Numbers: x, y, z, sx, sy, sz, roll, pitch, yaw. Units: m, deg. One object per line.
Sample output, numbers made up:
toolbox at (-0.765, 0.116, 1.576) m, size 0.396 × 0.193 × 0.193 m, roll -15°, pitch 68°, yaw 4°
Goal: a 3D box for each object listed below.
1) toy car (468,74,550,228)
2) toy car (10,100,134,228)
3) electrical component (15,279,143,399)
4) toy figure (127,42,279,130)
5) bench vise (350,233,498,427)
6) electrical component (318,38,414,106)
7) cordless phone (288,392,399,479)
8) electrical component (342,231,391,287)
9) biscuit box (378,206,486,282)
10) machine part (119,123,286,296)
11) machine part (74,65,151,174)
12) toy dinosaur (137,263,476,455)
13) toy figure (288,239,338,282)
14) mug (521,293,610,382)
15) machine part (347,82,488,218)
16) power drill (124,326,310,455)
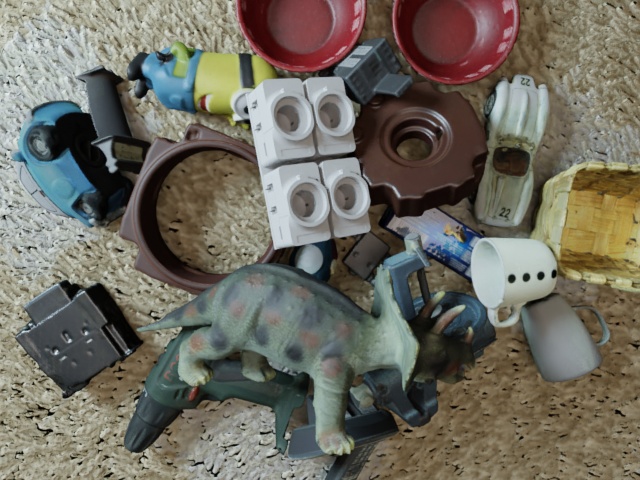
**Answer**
toy car at (0.251, -0.117, 0.712) m, size 0.073 × 0.056 × 0.201 m, roll 10°, pitch 96°, yaw -4°
toy car at (-0.316, -0.085, 0.673) m, size 0.103 × 0.109 × 0.161 m, roll -20°, pitch 109°, yaw 21°
electrical component at (-0.322, 0.122, 0.709) m, size 0.115 × 0.058 × 0.134 m, roll -36°, pitch 97°, yaw -1°
toy figure at (-0.141, -0.199, 0.673) m, size 0.180 × 0.082 × 0.089 m, roll 12°, pitch 91°, yaw -1°
bench vise at (0.120, 0.109, 0.688) m, size 0.224 × 0.129 × 0.240 m, roll -20°, pitch 114°, yaw -8°
electrical component at (0.059, -0.205, 0.658) m, size 0.075 × 0.119 × 0.047 m, roll -45°, pitch 124°, yaw -3°
cordless phone at (0.010, 0.297, 0.711) m, size 0.089 × 0.146 × 0.184 m, roll 35°, pitch 107°, yaw 38°
electrical component at (0.062, 0.022, 0.735) m, size 0.094 × 0.021 × 0.063 m, roll 39°, pitch 93°, yaw -6°
biscuit box at (0.179, 0.008, 0.719) m, size 0.203 × 0.063 × 0.059 m, roll 31°, pitch 94°, yaw -5°
machine part at (-0.135, -0.032, 0.688) m, size 0.201 × 0.087 × 0.201 m, roll 23°, pitch 95°, yaw -4°
machine part at (-0.260, -0.148, 0.680) m, size 0.039 × 0.084 × 0.138 m, roll -20°, pitch 88°, yaw 25°
toy dinosaur at (-0.035, 0.092, 0.592) m, size 0.405 × 0.131 × 0.192 m, roll 17°, pitch 97°, yaw 16°
toy figure at (0.000, -0.002, 0.712) m, size 0.064 × 0.058 × 0.154 m, roll 15°, pitch 94°, yaw -16°
mug at (0.332, 0.123, 0.731) m, size 0.110 × 0.081 × 0.107 m, roll -27°, pitch 88°, yaw 5°
machine part at (0.119, -0.116, 0.670) m, size 0.179 × 0.056 × 0.179 m, roll -2°, pitch 67°, yaw 5°
power drill at (-0.130, 0.211, 0.723) m, size 0.207 × 0.086 × 0.232 m, roll 23°, pitch 92°, yaw 2°
